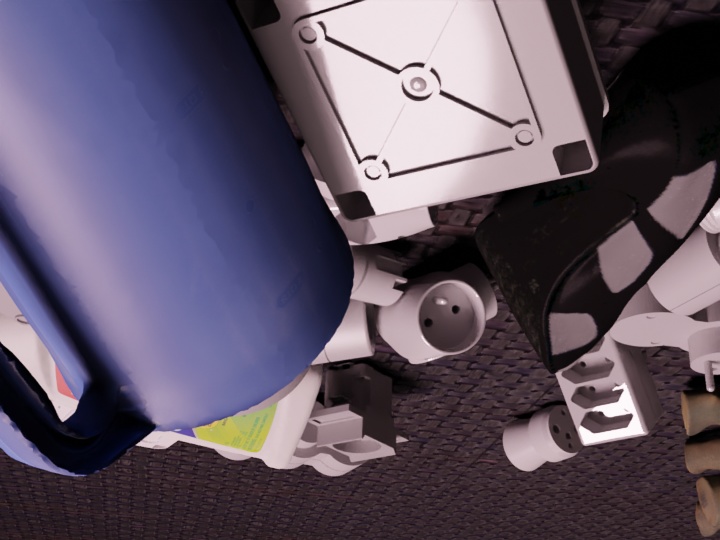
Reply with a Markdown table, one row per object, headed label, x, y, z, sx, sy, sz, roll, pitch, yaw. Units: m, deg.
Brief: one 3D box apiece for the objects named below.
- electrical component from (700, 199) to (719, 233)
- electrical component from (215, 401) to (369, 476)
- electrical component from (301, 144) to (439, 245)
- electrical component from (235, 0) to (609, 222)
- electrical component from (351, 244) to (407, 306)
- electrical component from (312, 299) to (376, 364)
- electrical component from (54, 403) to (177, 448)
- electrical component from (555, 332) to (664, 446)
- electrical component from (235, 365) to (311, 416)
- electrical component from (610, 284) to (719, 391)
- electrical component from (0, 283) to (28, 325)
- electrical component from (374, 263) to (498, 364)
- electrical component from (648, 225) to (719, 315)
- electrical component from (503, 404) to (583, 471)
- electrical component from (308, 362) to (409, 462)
| label | x | y | z | sx | sy | sz | roll | pitch | yaw |
| --- | --- | --- | --- | --- | --- | --- | --- | --- | --- |
| electrical component | 0.185 | -0.037 | 0.541 | 0.048 | 0.048 | 0.062 | 24 | 152 | -37 |
| electrical component | -0.048 | 0.128 | 0.876 | 0.138 | 0.052 | 0.074 | 14 | 151 | -22 |
| electrical component | -0.006 | -0.048 | 0.532 | 0.077 | 0.043 | 0.079 | -5 | 152 | 13 |
| electrical component | 0.027 | -0.083 | 0.405 | 0.109 | 0.056 | 0.108 | -11 | 125 | 24 |
| electrical component | 0.000 | 0.000 | 0.634 | 0.046 | 0.040 | 0.040 | 16 | 150 | -37 |
| electrical component | -0.017 | 0.031 | 0.681 | 0.047 | 0.055 | 0.055 | -6 | 153 | 7 |
| electrical component | -0.182 | 0.088 | 0.801 | 0.113 | 0.057 | 0.078 | 16 | 150 | -25 |
| electrical component | 0.167 | 0.061 | 0.716 | 0.047 | 0.083 | 0.076 | -18 | -175 | 35 |
| electrical component | -0.076 | 0.022 | 0.612 | 0.108 | 0.108 | 0.060 | 4 | 147 | -4 |
| electrical component | 0.220 | 0.041 | 0.659 | 0.138 | 0.073 | 0.052 | 7 | 153 | -11 |
| electrical component | -0.184 | -0.009 | 0.617 | 0.100 | 0.048 | 0.099 | -10 | 151 | 22 |
| electrical component | 0.057 | 0.021 | 0.654 | 0.079 | 0.044 | 0.077 | -25 | -174 | -17 |
| electrical component | 0.201 | -0.009 | 0.595 | 0.043 | 0.043 | 0.081 | 14 | 151 | -22 |
| electrical component | 0.153 | 0.139 | 0.892 | 0.045 | 0.045 | 0.055 | 18 | 149 | -28 |
| electrical component | -0.002 | 0.107 | 0.820 | 0.042 | 0.063 | 0.081 | -17 | 148 | 31 |
